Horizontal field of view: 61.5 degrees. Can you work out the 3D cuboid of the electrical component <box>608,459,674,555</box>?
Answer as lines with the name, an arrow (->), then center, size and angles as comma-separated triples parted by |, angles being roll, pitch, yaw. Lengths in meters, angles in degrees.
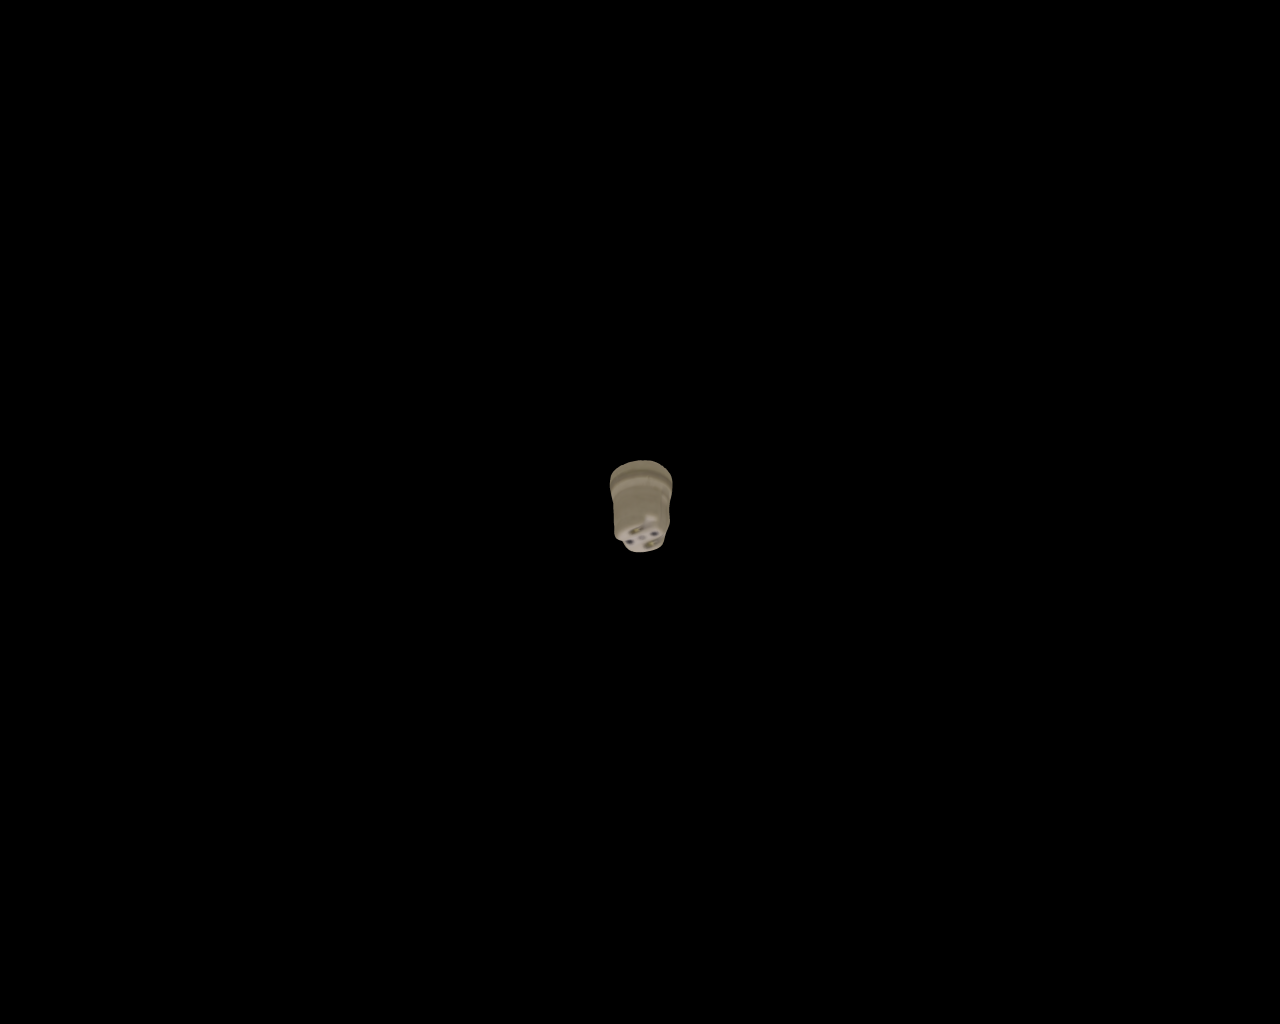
electrical component -> 0.001, -0.003, 0.650 | 0.040, 0.046, 0.040 | 0, -34, 0
